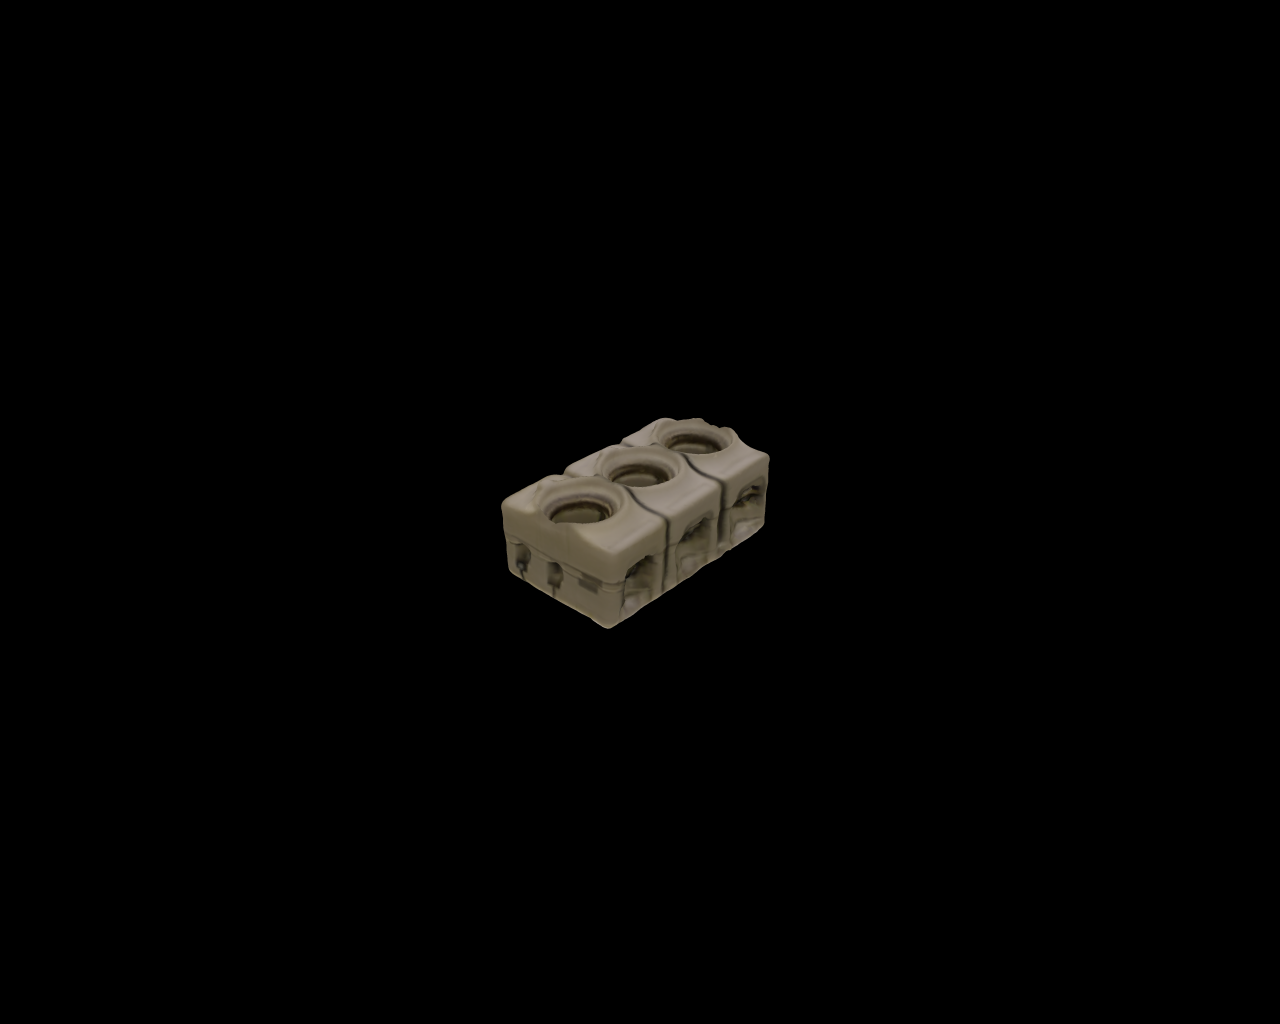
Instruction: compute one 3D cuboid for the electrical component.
[{"bbox_3d":[0.001,-0.003,0.650,0.089,0.061,0.150,24,39,34],"label":"electrical component"}]
